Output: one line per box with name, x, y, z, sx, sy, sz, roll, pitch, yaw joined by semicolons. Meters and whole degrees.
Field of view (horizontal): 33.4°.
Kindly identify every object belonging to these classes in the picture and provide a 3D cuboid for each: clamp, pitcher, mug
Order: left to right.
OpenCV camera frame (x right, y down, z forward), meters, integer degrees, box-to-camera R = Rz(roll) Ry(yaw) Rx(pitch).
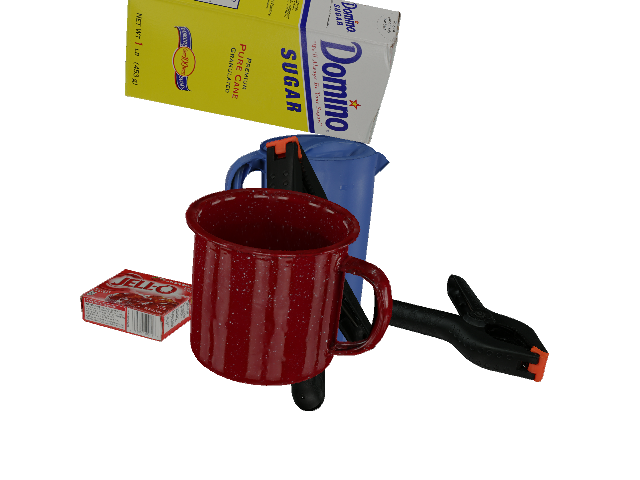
mug;-0.017;0.028;0.576;0.117;0.081;0.093;13;23;16
pitcher;-0.017;0.005;1.217;0.149;0.243;0.144;10;18;23
clamp;-0.003;0.020;0.875;0.036;0.210;0.164;-11;1;20
clamp;0.152;0.081;1.032;0.172;0.039;0.120;26;37;31

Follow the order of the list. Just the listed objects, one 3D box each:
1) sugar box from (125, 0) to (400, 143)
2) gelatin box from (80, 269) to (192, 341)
sugar box;-0.041;-0.125;0.724;0.176;0.048;0.093;12;-40;-1
gelatin box;-0.166;0.058;0.991;0.089;0.030;0.073;12;23;22
